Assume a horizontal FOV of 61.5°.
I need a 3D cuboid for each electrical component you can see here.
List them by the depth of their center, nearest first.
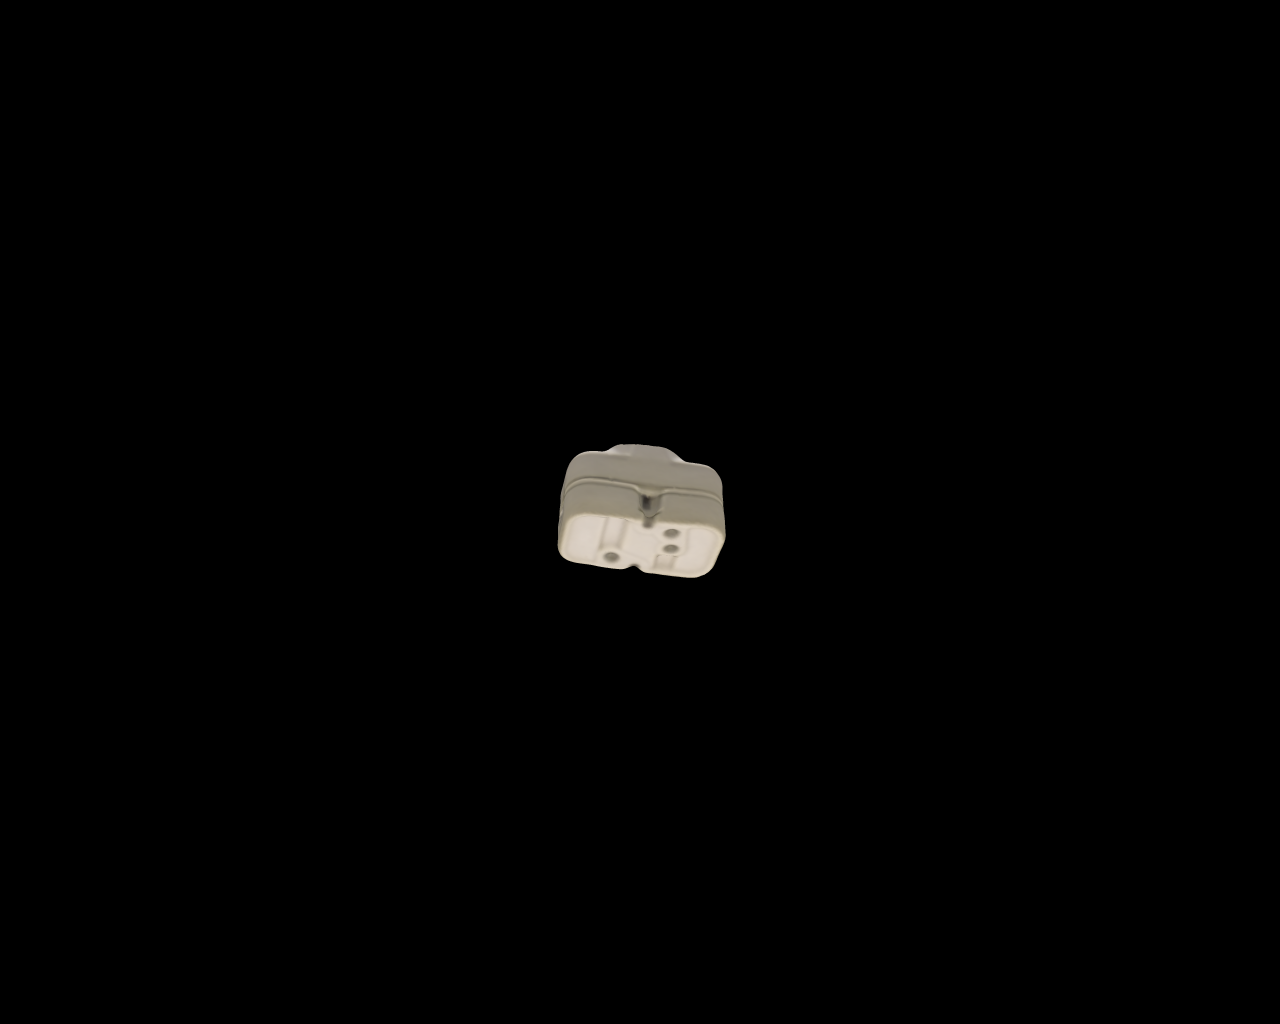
[{"bbox_3d":[0.001,-0.003,0.650,0.095,0.059,0.053,7,-39,-9],"label":"electrical component"}]
